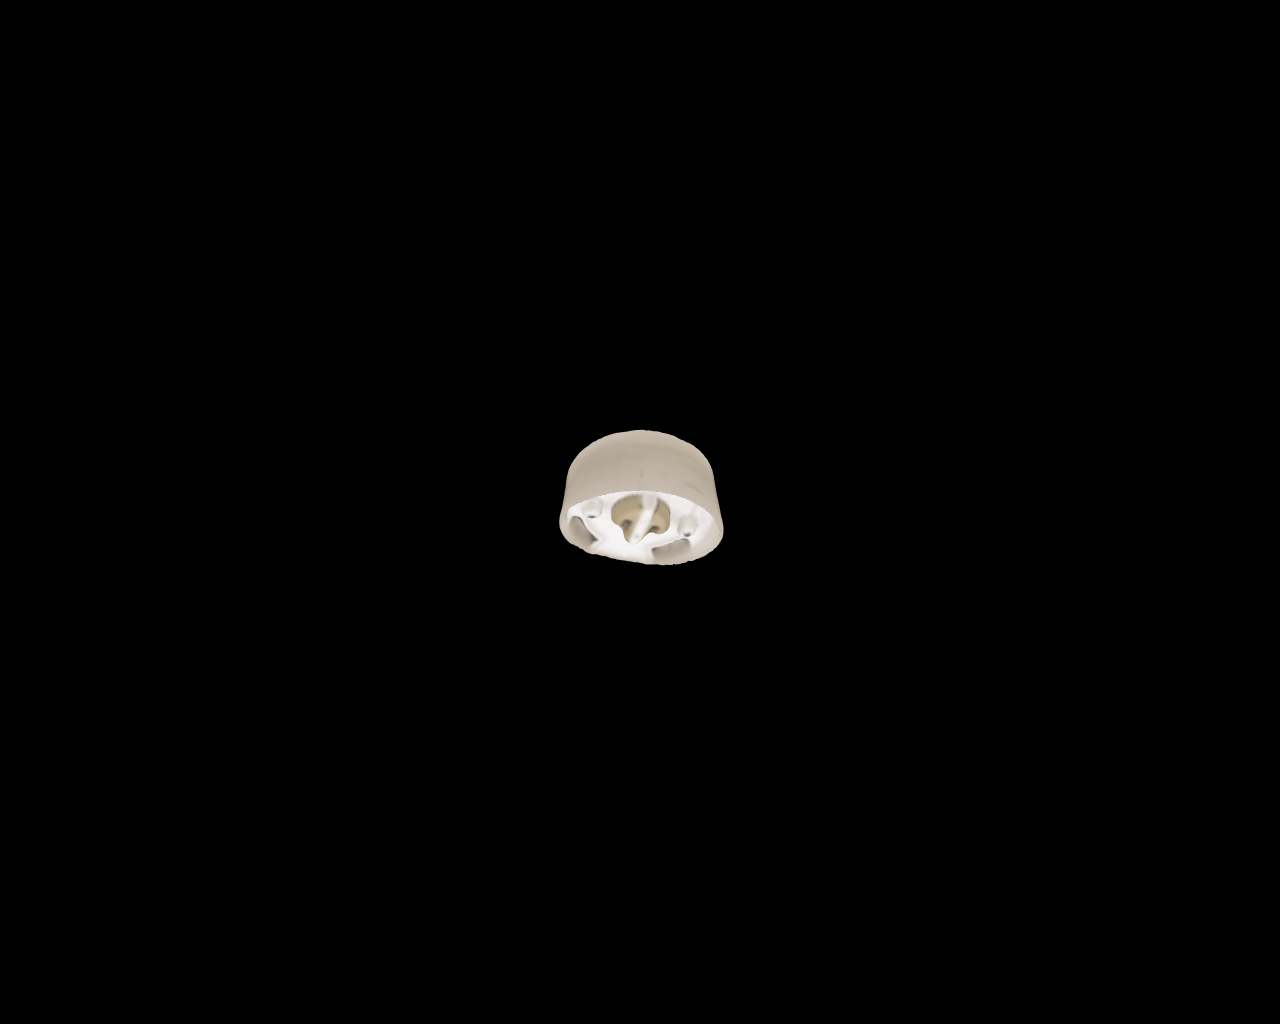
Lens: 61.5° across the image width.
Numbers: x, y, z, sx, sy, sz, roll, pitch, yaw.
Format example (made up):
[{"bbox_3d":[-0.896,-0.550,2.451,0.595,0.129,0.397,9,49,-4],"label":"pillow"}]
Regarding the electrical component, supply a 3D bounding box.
[{"bbox_3d":[0.001,-0.003,0.650,0.099,0.064,0.099,0,-40,0],"label":"electrical component"}]
